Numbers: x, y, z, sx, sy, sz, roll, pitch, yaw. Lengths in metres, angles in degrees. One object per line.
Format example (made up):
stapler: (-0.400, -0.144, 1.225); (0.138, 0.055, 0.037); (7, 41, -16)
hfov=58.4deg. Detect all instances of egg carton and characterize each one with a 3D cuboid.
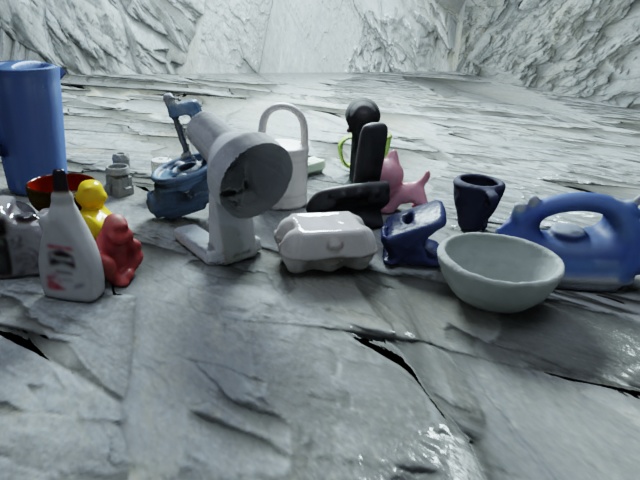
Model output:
egg carton: (0.008, 0.003, 0.873); (0.150, 0.069, 0.107); (-3, 24, -15)

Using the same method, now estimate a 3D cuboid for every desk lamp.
desk lamp: (-0.139, -0.074, 0.849); (0.118, 0.214, 0.202); (-16, 30, -37)

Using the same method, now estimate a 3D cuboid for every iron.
iron: (0.365, -0.011, 0.862); (0.258, 0.141, 0.118); (3, 23, -2)

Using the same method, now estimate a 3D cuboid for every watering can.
watering can: (-0.068, -0.160, 1.085); (0.101, 0.194, 0.172); (-6, 25, -21)

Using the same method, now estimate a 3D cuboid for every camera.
camera: (-0.434, -0.018, 0.824); (0.143, 0.101, 0.136); (-3, 24, -14)

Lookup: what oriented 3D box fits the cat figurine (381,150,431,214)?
cat figurine: (0.150, -0.112, 1.098); (0.127, 0.118, 0.067); (4, 23, 2)

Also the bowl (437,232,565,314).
bowl: (0.240, 0.053, 0.781); (0.167, 0.075, 0.167); (3, 23, -1)

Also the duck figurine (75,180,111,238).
duck figurine: (-0.373, -0.054, 0.935); (0.077, 0.086, 0.104); (-2, 24, -11)

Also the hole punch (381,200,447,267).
hole punch: (0.147, -0.014, 0.904); (0.101, 0.091, 0.108); (5, 23, 4)

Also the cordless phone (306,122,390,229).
cordless phone: (0.054, -0.114, 1.006); (0.148, 0.185, 0.093); (-11, 27, -29)

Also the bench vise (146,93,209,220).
bench vise: (-0.203, -0.148, 1.007); (0.208, 0.220, 0.121); (-12, 28, -32)

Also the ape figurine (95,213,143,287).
ape figurine: (-0.283, 0.008, 0.794); (0.075, 0.092, 0.078); (21, 29, 35)

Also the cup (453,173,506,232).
cup: (0.283, -0.059, 1.020); (0.092, 0.095, 0.117); (-1, 24, -10)

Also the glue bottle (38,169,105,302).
glue bottle: (-0.319, -0.006, 0.720); (0.078, 0.173, 0.037); (5, 23, 5)

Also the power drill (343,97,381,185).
power drill: (0.081, -0.182, 1.136); (0.075, 0.208, 0.229); (4, 23, 1)
